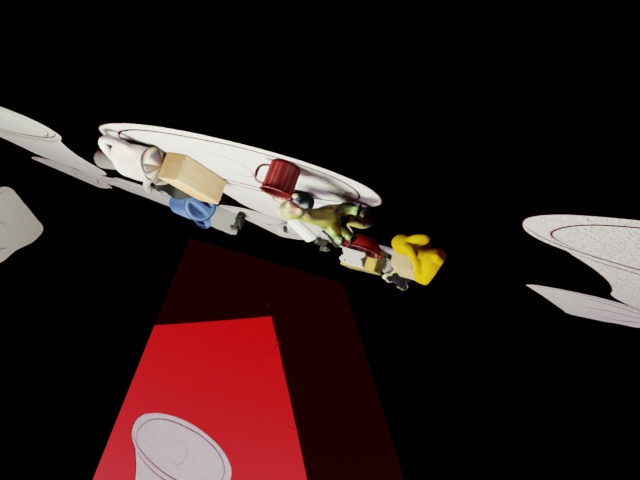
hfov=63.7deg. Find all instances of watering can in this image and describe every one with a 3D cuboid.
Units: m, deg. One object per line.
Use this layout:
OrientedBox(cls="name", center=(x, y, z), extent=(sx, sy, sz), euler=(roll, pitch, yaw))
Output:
OrientedBox(cls="watering can", center=(-0.588, -0.237, 1.720), extent=(0.225, 0.105, 0.341), euler=(15, 159, 22))

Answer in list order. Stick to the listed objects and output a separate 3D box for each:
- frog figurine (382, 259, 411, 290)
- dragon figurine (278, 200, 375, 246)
OrientedBox(cls="frog figurine", center=(0.313, 0.112, 2.097), extent=(0.137, 0.120, 0.162), euler=(11, -154, -2))
OrientedBox(cls="dragon figurine", center=(0.004, -0.073, 1.444), extent=(0.243, 0.122, 0.410), euler=(17, -175, 16))
